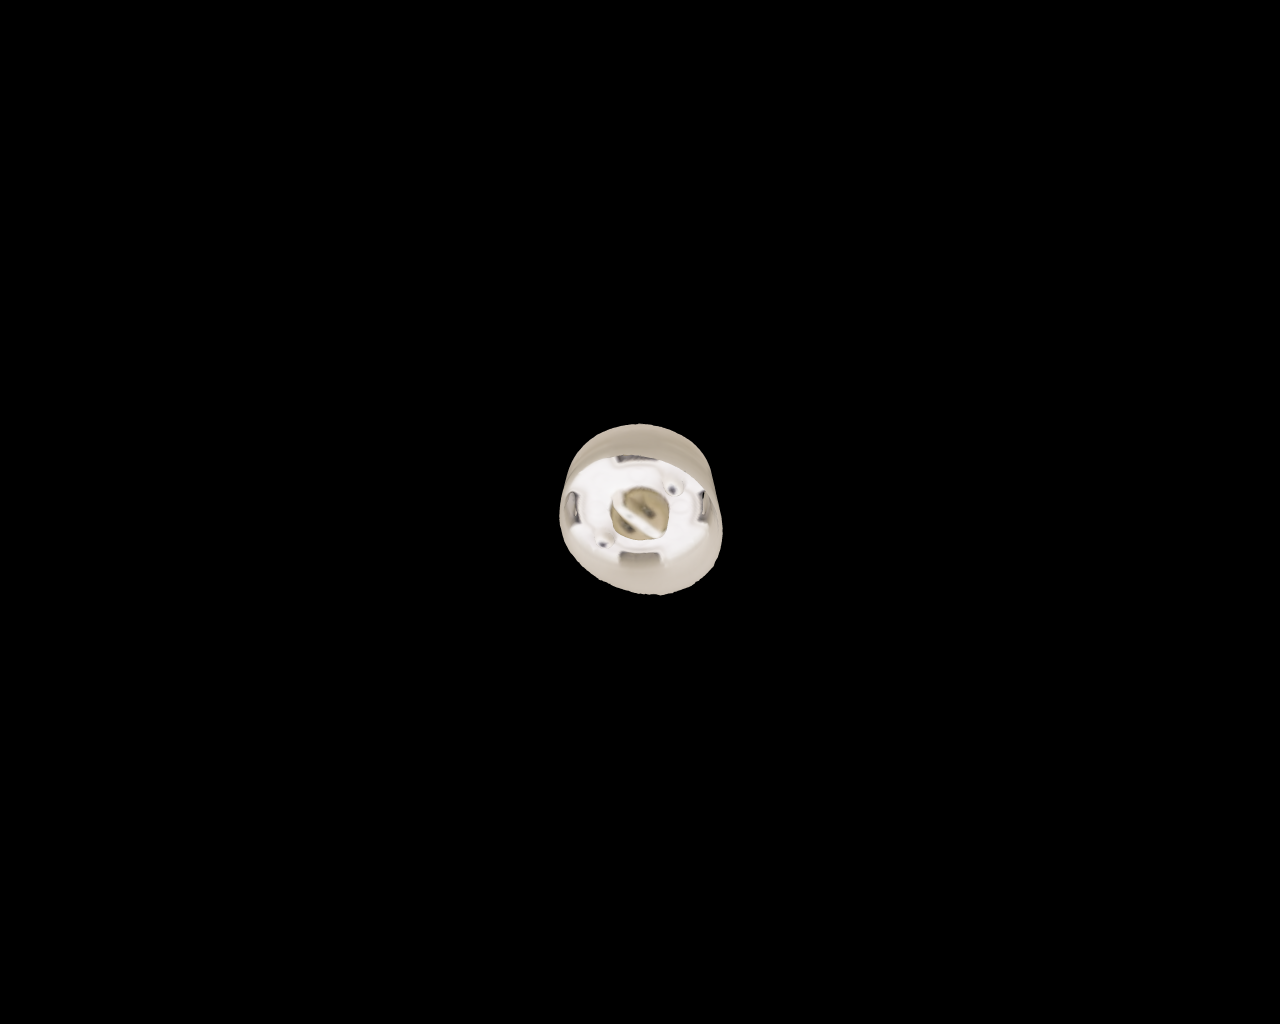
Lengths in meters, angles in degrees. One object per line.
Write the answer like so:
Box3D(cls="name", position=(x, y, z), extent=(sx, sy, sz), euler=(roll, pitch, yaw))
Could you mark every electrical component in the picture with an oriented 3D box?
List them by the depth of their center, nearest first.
Box3D(cls="electrical component", position=(0.001, -0.003, 0.650), extent=(0.099, 0.099, 0.064), euler=(0, 41, 0))
